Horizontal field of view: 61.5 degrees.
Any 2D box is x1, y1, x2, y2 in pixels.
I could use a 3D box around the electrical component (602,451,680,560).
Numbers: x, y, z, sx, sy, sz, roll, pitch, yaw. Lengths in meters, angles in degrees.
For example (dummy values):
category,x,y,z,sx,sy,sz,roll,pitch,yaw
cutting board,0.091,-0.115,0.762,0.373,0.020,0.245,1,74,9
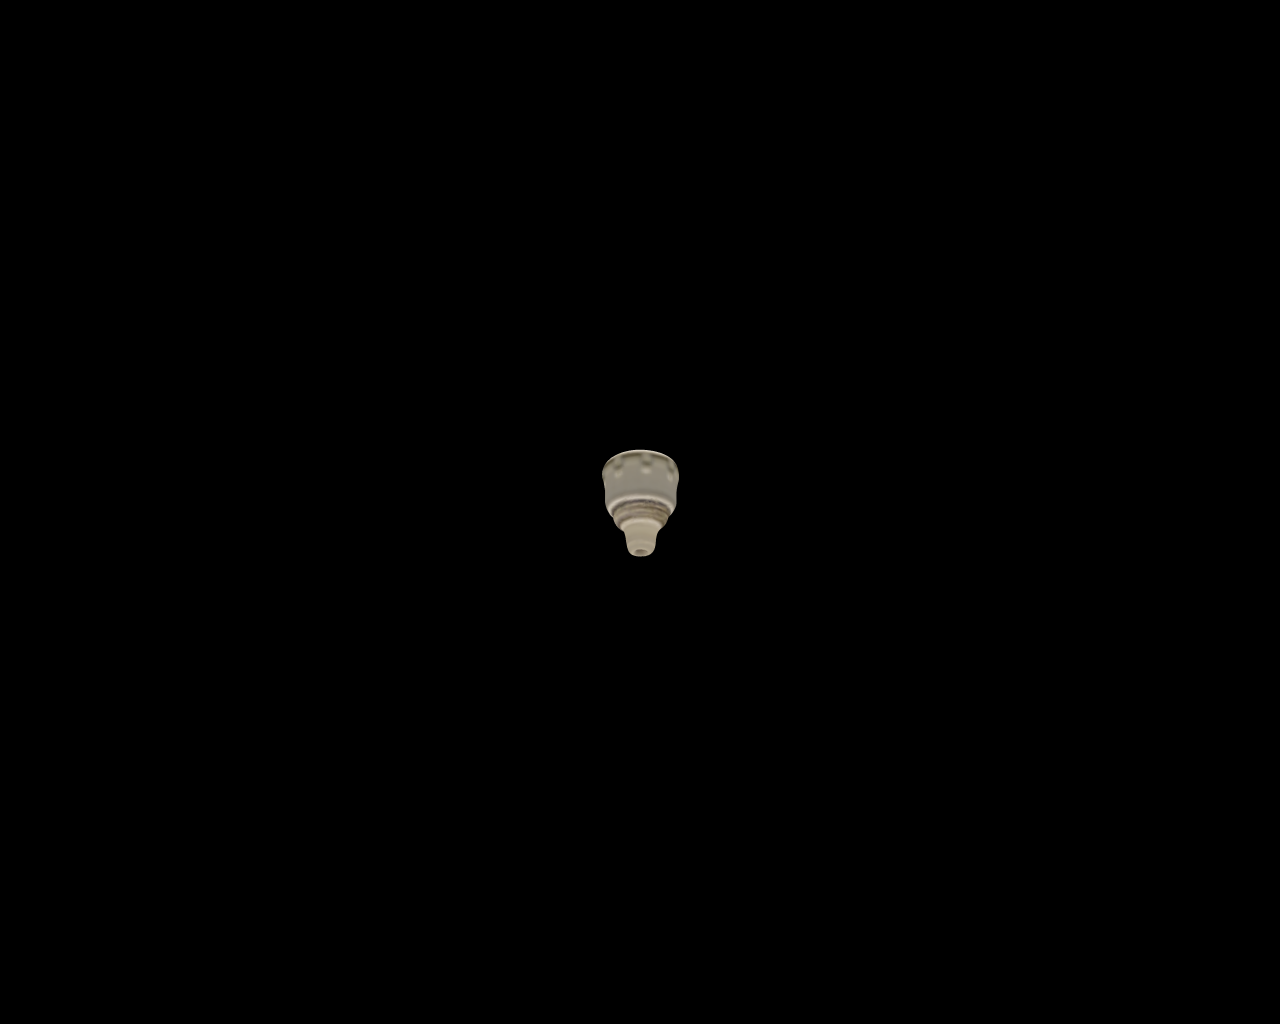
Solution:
category,x,y,z,sx,sy,sz,roll,pitch,yaw
electrical component,0.001,-0.003,0.650,0.048,0.062,0.048,0,-25,0
